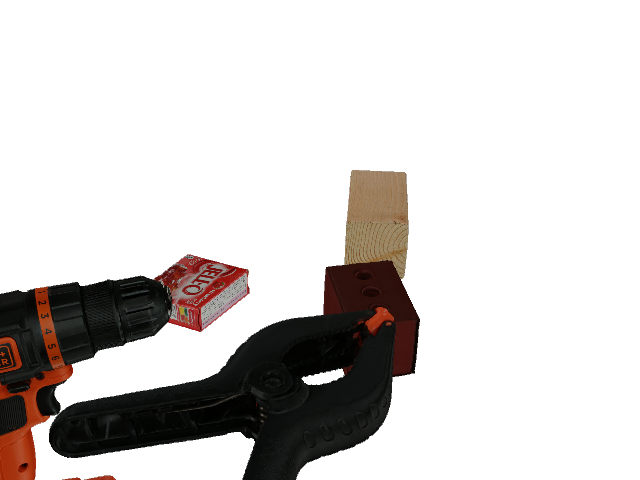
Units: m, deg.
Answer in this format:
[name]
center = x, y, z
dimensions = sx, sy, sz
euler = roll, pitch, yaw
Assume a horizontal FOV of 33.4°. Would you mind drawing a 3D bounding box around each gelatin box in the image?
[gelatin box]
center = -0.122, 0.049, 1.039
dimensions = 0.073, 0.030, 0.089
euler = 14, 31, 26

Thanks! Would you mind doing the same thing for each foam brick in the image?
[foam brick]
center = 0.036, 0.057, 0.773
dimensions = 0.053, 0.051, 0.078
euler = -6, 33, -11

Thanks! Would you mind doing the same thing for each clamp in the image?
[clamp]
center = -0.019, 0.083, 0.475
dimensions = 0.171, 0.039, 0.120
euler = -24, 49, -30

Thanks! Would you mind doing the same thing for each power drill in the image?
[power drill]
center = -0.177, 0.118, 0.703
dimensions = 0.184, 0.188, 0.057
euler = -12, 25, -8

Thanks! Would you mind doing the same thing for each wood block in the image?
[wood block]
center = 0.086, -0.028, 1.626
dimensions = 0.091, 0.090, 0.206
euler = 3, 25, 2
